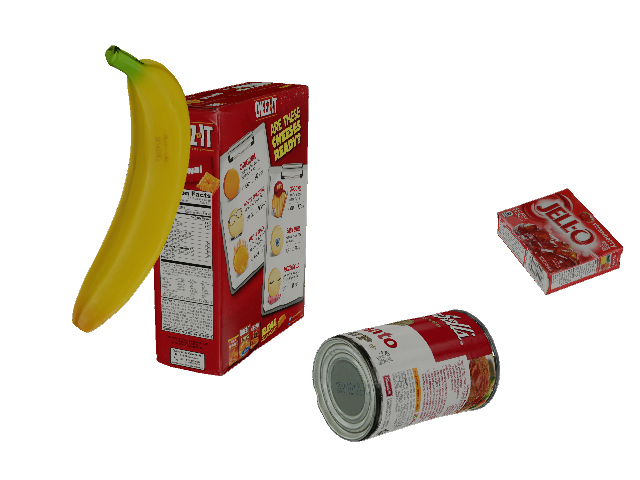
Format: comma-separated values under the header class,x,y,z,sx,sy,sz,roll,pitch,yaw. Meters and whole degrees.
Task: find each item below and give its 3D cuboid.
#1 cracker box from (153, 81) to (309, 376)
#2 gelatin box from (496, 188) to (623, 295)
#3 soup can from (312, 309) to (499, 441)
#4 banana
class,x,y,z,sx,sy,sz,roll,pitch,yaw
cracker box,-0.073,-0.017,0.888,0.072,0.214,0.164,7,16,23
gelatin box,0.206,-0.001,0.926,0.073,0.030,0.089,-18,45,-13
soup can,0.054,0.085,0.681,0.102,0.068,0.069,-8,5,-35
banana,-0.116,-0.033,0.664,0.069,0.198,0.037,-9,35,-35
